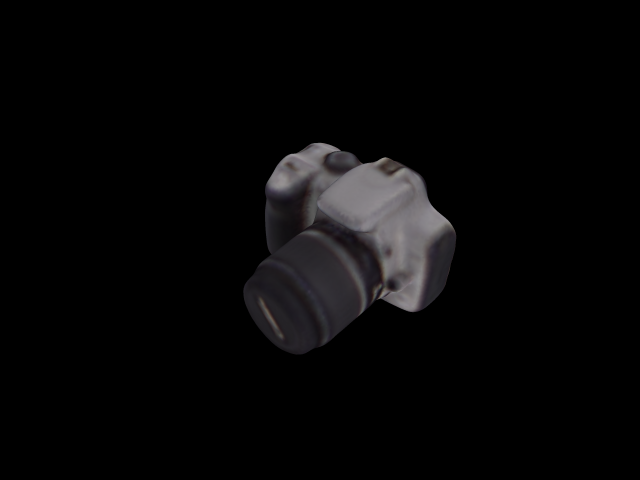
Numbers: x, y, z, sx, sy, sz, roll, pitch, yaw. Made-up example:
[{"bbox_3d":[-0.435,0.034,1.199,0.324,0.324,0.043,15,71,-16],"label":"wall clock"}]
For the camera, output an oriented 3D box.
[{"bbox_3d":[0.004,0.001,0.400,0.142,0.101,0.137,33,54,29],"label":"camera"}]
